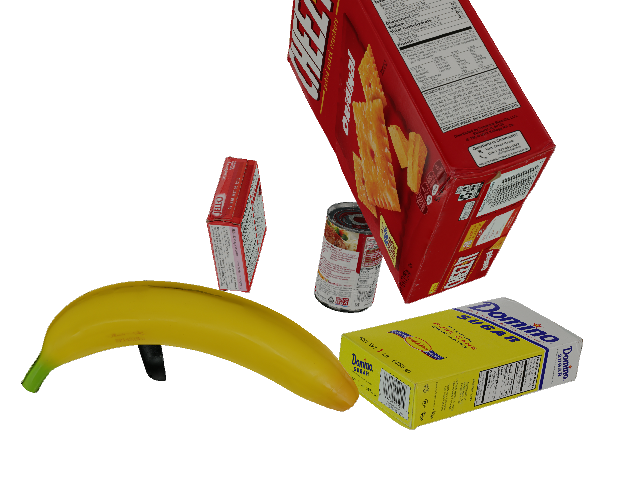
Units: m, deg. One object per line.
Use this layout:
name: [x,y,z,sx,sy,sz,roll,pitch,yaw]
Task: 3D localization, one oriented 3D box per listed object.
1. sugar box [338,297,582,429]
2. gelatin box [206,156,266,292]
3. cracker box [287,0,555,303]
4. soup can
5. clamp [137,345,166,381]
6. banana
sugar box: [0.111,0.091,0.840,0.175,0.048,0.093,-13,28,-33]
gelatin box: [-0.069,-0.013,0.883,0.030,0.073,0.089,5,-41,9]
cracker box: [0.049,-0.090,0.678,0.072,0.214,0.164,-19,-24,-15]
soup can: [0.033,0.019,1.154,0.068,0.102,0.068,7,27,-4]
clamp: [-0.173,0.089,1.091,0.210,0.036,0.164,10,19,33]
banana: [-0.074,0.058,0.622,0.198,0.070,0.037,4,19,3]
